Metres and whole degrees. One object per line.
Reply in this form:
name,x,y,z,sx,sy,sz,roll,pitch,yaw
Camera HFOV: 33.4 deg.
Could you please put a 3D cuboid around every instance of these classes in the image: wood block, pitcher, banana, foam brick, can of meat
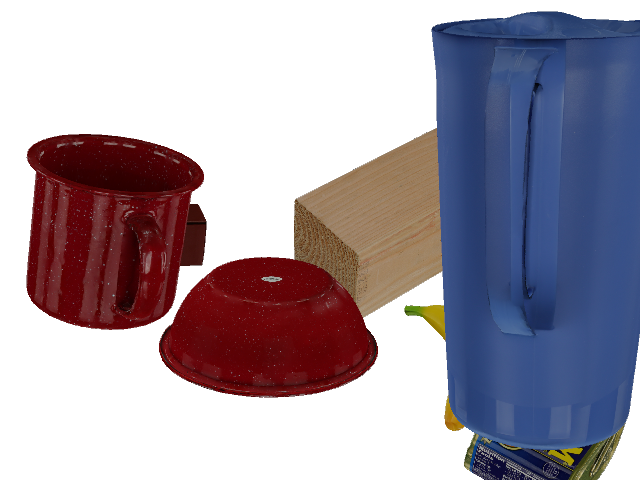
wood block,0.084,-0.024,0.981,0.205,0.090,0.091,-28,51,-27
pitcher,0.125,-0.005,0.609,0.149,0.243,0.145,-8,17,-22
banana,0.142,0.123,1.111,0.069,0.037,0.198,-24,32,5
foam brick,-0.164,-0.006,1.131,0.078,0.051,0.053,-1,24,-14
can of meat,0.169,0.153,0.803,0.084,0.057,0.101,26,41,26

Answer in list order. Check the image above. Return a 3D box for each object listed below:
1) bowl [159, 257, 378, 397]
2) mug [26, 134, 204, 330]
bowl,-0.037,0.053,0.777,0.162,0.055,0.162,2,19,-1
mug,-0.108,0.000,0.568,0.093,0.081,0.117,-3,25,-32
